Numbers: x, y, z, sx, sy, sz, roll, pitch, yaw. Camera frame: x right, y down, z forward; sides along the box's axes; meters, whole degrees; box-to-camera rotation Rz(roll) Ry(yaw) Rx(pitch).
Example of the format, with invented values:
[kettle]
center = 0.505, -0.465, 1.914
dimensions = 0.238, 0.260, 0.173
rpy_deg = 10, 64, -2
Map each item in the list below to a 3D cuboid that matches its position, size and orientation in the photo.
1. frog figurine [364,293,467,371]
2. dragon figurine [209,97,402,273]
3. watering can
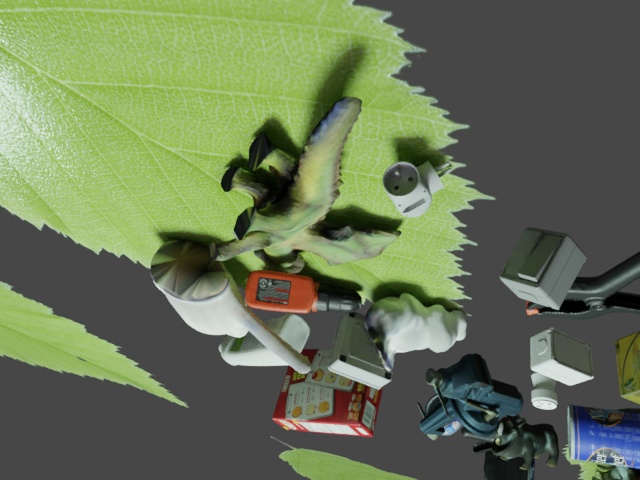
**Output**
[frog figurine]
center = 0.160, 0.140, 0.868
dimensions = 0.160, 0.125, 0.134
rpy_deg = -26, 128, -3
[dragon figurine]
center = 0.002, -0.035, 0.697
dimensions = 0.241, 0.124, 0.405
rpy_deg = 17, 152, -32
[watering can]
center = -0.174, 0.116, 0.920
dimensions = 0.349, 0.106, 0.219
rpy_deg = 22, 150, 22
